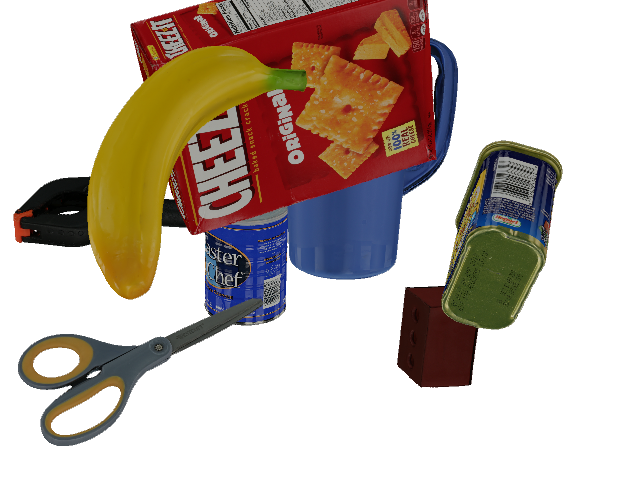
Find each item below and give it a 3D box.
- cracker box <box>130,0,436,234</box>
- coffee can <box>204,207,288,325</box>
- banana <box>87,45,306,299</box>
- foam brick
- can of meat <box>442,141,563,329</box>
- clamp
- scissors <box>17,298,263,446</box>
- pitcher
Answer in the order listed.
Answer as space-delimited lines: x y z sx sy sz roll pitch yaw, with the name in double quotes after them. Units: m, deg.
-0.020 -0.110 0.821 0.213 0.164 0.072 -18 43 -12 "cracker box"
-0.090 0.018 1.300 0.103 0.140 0.103 2 25 -1 "coffee can"
-0.074 -0.050 0.541 0.070 0.037 0.197 17 46 15 "banana"
0.104 0.084 0.943 0.051 0.078 0.053 -2 18 -22 "foam brick"
0.121 -0.001 0.719 0.057 0.084 0.102 17 -42 3 "can of meat"
-0.198 -0.041 0.974 0.171 0.039 0.120 -10 38 -23 "clamp"
-0.143 0.077 0.817 0.201 0.096 0.016 -42 -18 -34 "scissors"
0.036 -0.091 1.039 0.149 0.243 0.144 12 19 34 "pitcher"
